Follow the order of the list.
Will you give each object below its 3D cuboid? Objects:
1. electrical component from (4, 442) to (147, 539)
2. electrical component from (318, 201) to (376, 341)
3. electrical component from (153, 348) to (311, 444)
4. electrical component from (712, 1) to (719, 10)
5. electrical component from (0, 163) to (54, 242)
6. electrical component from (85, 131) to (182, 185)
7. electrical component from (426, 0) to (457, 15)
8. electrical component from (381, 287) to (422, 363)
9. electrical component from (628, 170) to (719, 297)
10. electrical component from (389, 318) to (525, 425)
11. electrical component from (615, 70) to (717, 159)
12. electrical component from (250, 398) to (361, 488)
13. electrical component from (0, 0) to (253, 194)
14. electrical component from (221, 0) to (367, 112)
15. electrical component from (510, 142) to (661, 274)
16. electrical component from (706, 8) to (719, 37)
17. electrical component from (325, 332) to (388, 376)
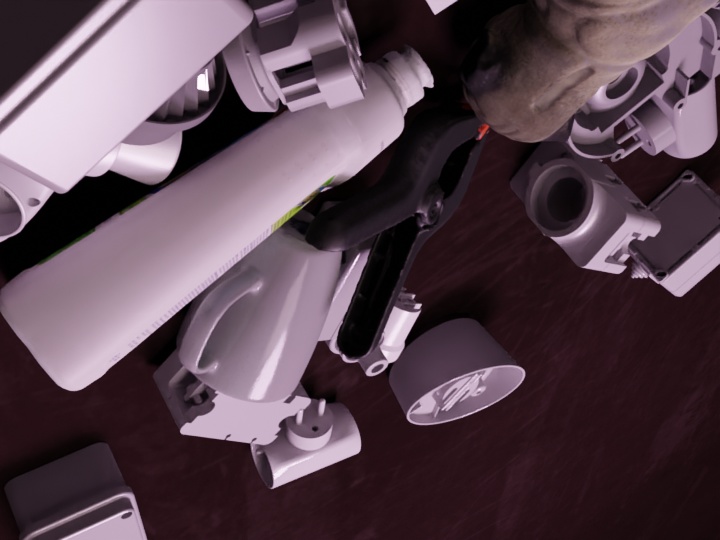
[{"bbox_3d":[-0.196,0.184,0.760,0.078,0.057,0.113,-22,145,-19],"label":"electrical component"},{"bbox_3d":[0.000,0.000,0.708,0.076,0.047,0.083,-3,136,-40],"label":"electrical component"},{"bbox_3d":[-0.087,0.076,0.721,0.050,0.055,0.089,-46,145,17],"label":"electrical component"},{"bbox_3d":[0.218,-0.203,0.644,0.077,0.044,0.079,10,126,-48],"label":"electrical component"},{"bbox_3d":[-0.177,-0.054,0.478,0.079,0.044,0.077,37,134,-25],"label":"electrical component"},{"bbox_3d":[-0.121,-0.066,0.519,0.055,0.045,0.045,5,130,-45],"label":"electrical component"},{"bbox_3d":[0.046,-0.167,0.539,0.055,0.048,0.066,-32,148,9],"label":"electrical component"},{"bbox_3d":[0.020,0.038,0.782,0.040,0.040,0.046,1,128,-42],"label":"electrical component"},{"bbox_3d":[0.267,-0.024,0.900,0.096,0.061,0.061,-44,146,14],"label":"electrical component"},{"bbox_3d":[0.076,0.087,0.870,0.099,0.064,0.099,-23,145,-17],"label":"electrical component"},{"bbox_3d":[0.216,-0.108,0.764,0.079,0.043,0.077,-35,147,0],"label":"electrical component"},{"bbox_3d":[-0.041,0.126,0.836,0.077,0.043,0.079,-19,144,-23],"label":"electrical component"},{"bbox_3d":[-0.115,-0.106,0.416,0.109,0.108,0.056,-41,149,9],"label":"electrical component"},{"bbox_3d":[-0.033,-0.110,0.520,0.057,0.078,0.058,-16,149,10],"label":"electrical component"},{"bbox_3d":[0.153,-0.046,0.745,0.056,0.089,0.050,8,128,-46],"label":"electrical component"},{"bbox_3d":[0.273,-0.173,0.712,0.099,0.064,0.099,-23,145,-17],"label":"electrical component"},{"bbox_3d":[-0.002,0.044,0.748,0.043,0.062,0.043,-24,149,-15],"label":"electrical component"}]
